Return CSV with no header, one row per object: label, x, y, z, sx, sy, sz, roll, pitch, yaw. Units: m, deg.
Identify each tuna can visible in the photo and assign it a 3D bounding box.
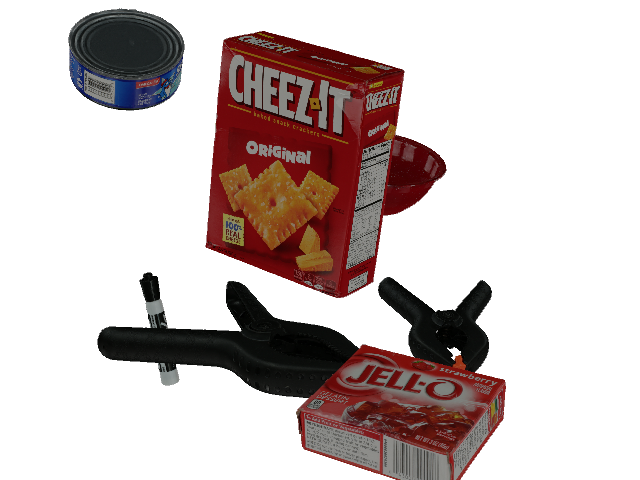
tuna can,-0.147,-0.137,0.809,0.086,0.086,0.034,0,-44,-12

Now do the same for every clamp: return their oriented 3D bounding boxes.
clamp,0.135,0.086,1.080,0.120,0.039,0.171,-8,34,-9
clamp,-0.044,0.079,0.836,0.210,0.036,0.164,12,21,27

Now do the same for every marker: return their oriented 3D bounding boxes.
marker,-0.167,0.091,1.105,0.020,0.121,0.020,-9,15,2

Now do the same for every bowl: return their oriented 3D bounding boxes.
bowl,0.057,-0.072,1.204,0.162,0.055,0.162,7,27,-4

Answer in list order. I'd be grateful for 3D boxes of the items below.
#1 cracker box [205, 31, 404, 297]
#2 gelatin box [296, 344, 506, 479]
cracker box,-0.021,-0.071,1.002,0.164,0.214,0.071,21,27,29
gelatin box,0.043,0.092,0.566,0.089,0.030,0.073,12,30,29
